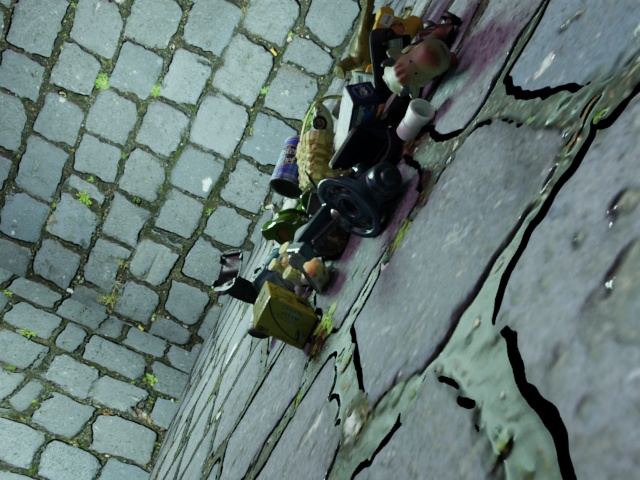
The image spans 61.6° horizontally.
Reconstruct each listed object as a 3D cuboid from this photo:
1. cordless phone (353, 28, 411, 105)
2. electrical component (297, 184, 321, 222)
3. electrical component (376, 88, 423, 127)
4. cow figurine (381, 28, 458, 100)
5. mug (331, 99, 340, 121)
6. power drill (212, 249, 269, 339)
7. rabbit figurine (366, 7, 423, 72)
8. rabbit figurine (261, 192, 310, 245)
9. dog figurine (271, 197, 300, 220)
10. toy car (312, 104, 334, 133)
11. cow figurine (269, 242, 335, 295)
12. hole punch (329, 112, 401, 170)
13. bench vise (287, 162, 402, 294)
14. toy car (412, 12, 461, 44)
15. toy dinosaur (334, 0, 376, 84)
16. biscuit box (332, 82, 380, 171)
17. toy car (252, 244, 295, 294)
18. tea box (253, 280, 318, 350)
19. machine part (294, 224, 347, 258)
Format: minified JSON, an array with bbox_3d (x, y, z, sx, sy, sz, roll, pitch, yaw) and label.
[{"bbox_3d":[0.114,-0.369,1.134,0.184,0.089,0.146,-139,34,-61],"label":"cordless phone"},{"bbox_3d":[-0.004,-0.076,1.235,0.045,0.078,0.102,-25,-45,-74],"label":"electrical component"},{"bbox_3d":[0.147,-0.247,1.035,0.119,0.048,0.075,-56,11,39],"label":"electrical component"},{"bbox_3d":[0.154,-0.283,0.878,0.127,0.085,0.195,-33,11,-3],"label":"cow figurine"},{"bbox_3d":[0.088,-0.348,1.442,0.081,0.107,0.109,-47,21,55],"label":"mug"},{"bbox_3d":[-0.153,0.102,1.278,0.086,0.207,0.232,-5,57,31],"label":"power drill"},{"bbox_3d":[0.179,-0.461,1.344,0.173,0.122,0.162,100,-176,-74],"label":"rabbit figurine"},{"bbox_3d":[-0.055,-0.059,1.421,0.159,0.121,0.170,-51,0,39],"label":"rabbit figurine"},{"bbox_3d":[-0.050,-0.093,1.547,0.191,0.121,0.172,0,88,63],"label":"dog figurine"},{"bbox_3d":[0.022,-0.266,1.428,0.073,0.056,0.201,-84,-20,-61],"label":"toy car"},{"bbox_3d":[-0.023,0.063,1.023,0.068,0.098,0.167,-59,28,-7],"label":"cow figurine"},{"bbox_3d":[0.098,-0.155,0.994,0.116,0.092,0.142,-31,-21,-45],"label":"hole punch"},{"bbox_3d":[0.022,-0.040,0.866,0.240,0.128,0.224,-48,22,-24],"label":"bench vise"},{"bbox_3d":[0.216,-0.394,1.057,0.089,0.053,0.202,-58,9,12],"label":"toy car"},{"bbox_3d":[0.123,-0.503,1.481,0.470,0.105,0.198,95,-159,-60],"label":"toy dinosaur"},{"bbox_3d":[0.074,-0.235,1.130,0.202,0.063,0.059,99,155,-56],"label":"biscuit box"},{"bbox_3d":[-0.074,0.075,1.232,0.103,0.109,0.162,-20,25,39],"label":"toy car"},{"bbox_3d":[-0.070,0.136,1.008,0.068,0.098,0.170,-64,11,0],"label":"tea box"},{"bbox_3d":[-0.002,-0.003,1.077,0.079,0.079,0.243,-64,10,-8],"label":"machine part"}]
